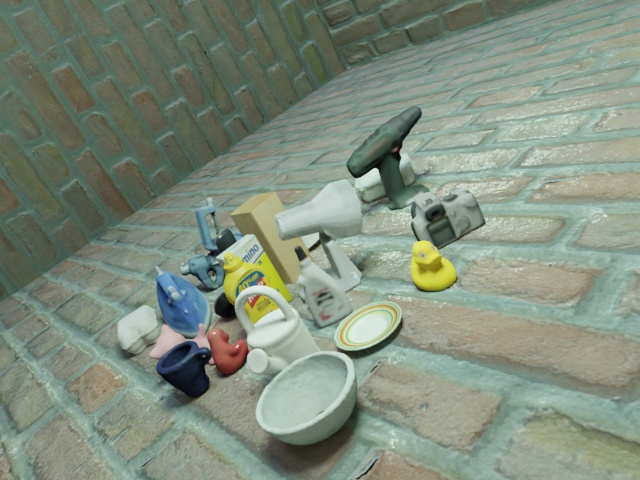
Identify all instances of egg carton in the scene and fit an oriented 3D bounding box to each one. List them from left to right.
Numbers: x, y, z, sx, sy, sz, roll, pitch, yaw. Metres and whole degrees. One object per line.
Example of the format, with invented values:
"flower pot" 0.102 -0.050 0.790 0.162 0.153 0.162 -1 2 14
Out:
"egg carton" -0.467 0.231 1.480 0.107 0.069 0.150 -33 22 -11

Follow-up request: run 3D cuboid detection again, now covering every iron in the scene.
"iron" -0.354 0.147 1.430 0.119 0.142 0.257 -35 22 -15

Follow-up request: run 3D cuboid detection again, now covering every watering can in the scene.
"watering can" -0.073 0.164 0.975 0.101 0.194 0.172 -28 22 2

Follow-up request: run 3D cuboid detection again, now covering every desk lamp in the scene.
"desk lamp" 0.011 0.004 1.201 0.203 0.214 0.117 -32 22 -8

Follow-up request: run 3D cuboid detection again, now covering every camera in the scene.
"camera" 0.250 -0.062 1.211 0.143 0.101 0.136 -28 22 2

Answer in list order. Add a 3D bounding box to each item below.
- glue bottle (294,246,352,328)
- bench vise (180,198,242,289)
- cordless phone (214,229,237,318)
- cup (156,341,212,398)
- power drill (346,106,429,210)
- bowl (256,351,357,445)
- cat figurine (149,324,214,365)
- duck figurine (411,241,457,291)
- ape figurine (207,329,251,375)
"glue bottle" -0.006 0.084 1.100 0.078 0.173 0.037 -29 22 0
"bench vise" -0.292 0.011 1.550 0.208 0.220 0.121 -41 25 -28
"cordless phone" -0.217 0.079 1.354 0.093 0.185 0.148 -9 29 41
"cup" -0.246 0.256 1.119 0.117 0.095 0.092 -21 23 20
"power drill" 0.189 -0.194 1.431 0.230 0.209 0.075 -31 22 -6
"bowl" -0.008 0.250 0.866 0.167 0.075 0.167 -25 22 11
"cat figurine" -0.288 0.224 1.209 0.128 0.118 0.067 -29 22 0
"duck figurine" 0.199 0.039 1.066 0.077 0.086 0.104 -34 22 -13
"ape figurine" -0.191 0.215 1.145 0.077 0.092 0.076 -9 29 40
